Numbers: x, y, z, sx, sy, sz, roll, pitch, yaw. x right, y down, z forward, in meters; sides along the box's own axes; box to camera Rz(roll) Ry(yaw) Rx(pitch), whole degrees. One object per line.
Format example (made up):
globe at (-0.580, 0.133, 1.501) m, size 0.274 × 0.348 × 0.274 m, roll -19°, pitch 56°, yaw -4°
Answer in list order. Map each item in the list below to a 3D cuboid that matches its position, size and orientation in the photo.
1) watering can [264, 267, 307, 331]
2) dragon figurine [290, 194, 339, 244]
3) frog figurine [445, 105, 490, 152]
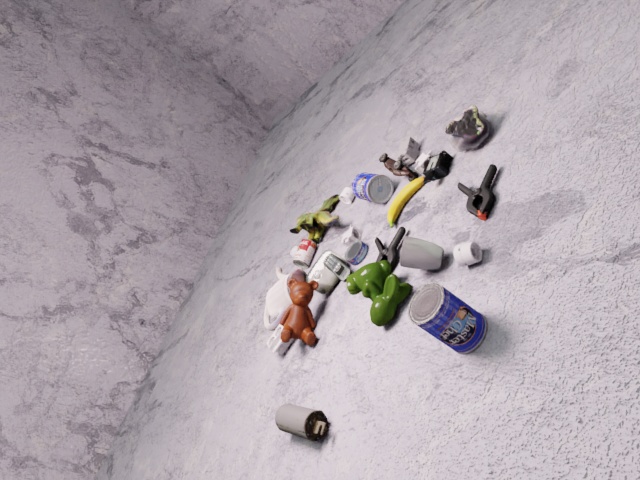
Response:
watering can at (-0.130, 0.183, 1.953) m, size 0.103 × 0.356 × 0.221 m, roll 36°, pitch -55°, yaw -23°
dragon figurine at (0.006, -0.106, 2.109) m, size 0.121 × 0.248 × 0.406 m, roll 43°, pitch -34°, yaw -19°
frog figurine at (0.450, -0.331, 1.571) m, size 0.123 × 0.137 × 0.159 m, roll 29°, pitch 5°, yaw 14°
